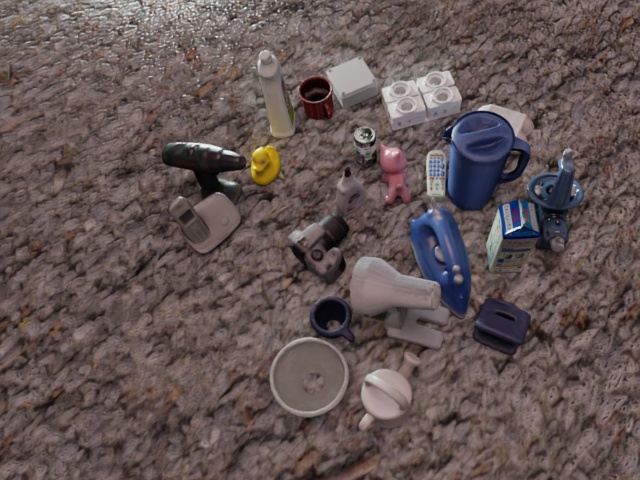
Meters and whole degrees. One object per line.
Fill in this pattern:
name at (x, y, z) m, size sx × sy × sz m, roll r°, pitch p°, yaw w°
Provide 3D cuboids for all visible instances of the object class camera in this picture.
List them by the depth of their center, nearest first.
camera at (0.012, 0.005, 1.342) m, size 0.137 × 0.101 × 0.143 m, roll -43°, pitch 67°, yaw -13°

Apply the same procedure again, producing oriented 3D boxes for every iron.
iron at (0.282, 0.035, 1.270) m, size 0.118 × 0.141 × 0.258 m, roll -15°, pitch 63°, yaw 0°

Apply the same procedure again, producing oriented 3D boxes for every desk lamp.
desk lamp at (0.171, 0.128, 1.199) m, size 0.203 × 0.214 × 0.118 m, roll 14°, pitch 67°, yaw 14°

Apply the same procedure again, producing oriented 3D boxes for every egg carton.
egg carton at (0.454, -0.277, 1.440) m, size 0.150 × 0.069 × 0.107 m, roll 21°, pitch 69°, yaw 17°

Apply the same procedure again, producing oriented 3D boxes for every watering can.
watering can at (0.134, 0.300, 1.132) m, size 0.100 × 0.194 × 0.173 m, roll 13°, pitch 67°, yaw 13°

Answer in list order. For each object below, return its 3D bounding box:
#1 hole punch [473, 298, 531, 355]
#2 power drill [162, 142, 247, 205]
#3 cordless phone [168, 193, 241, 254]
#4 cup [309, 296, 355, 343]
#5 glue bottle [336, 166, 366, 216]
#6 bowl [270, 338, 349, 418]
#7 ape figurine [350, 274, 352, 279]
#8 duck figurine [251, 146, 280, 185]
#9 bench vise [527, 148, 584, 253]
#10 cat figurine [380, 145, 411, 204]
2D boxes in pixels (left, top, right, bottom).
hole punch at (0.386, 0.175, 1.218) m, size 0.108 × 0.091 × 0.101 m, roll 21°, pitch 69°, yaw 17°
power drill at (-0.263, -0.165, 1.399) m, size 0.229 × 0.209 × 0.076 m, roll 14°, pitch 67°, yaw 14°
cordless phone at (-0.278, -0.063, 1.365) m, size 0.094 × 0.185 × 0.148 m, roll 39°, pitch 75°, yaw 22°
cup at (0.037, 0.189, 1.253) m, size 0.092 × 0.095 × 0.117 m, roll -41°, pitch 66°, yaw -13°
glue bottle at (0.069, -0.124, 1.357) m, size 0.078 × 0.173 × 0.037 m, roll -40°, pitch 66°, yaw -12°
bowl at (-0.020, 0.297, 1.219) m, size 0.167 × 0.075 × 0.167 m, roll -3°, pitch 64°, yaw 6°
ape figurine at (0.108, 0.089, 1.295) m, size 0.076 × 0.092 × 0.077 m, roll -28°, pitch 64°, yaw -6°
duck figurine at (-0.145, -0.205, 1.472) m, size 0.077 × 0.086 × 0.104 m, roll 14°, pitch 67°, yaw 14°
bench vise at (0.532, -0.085, 1.253) m, size 0.121 × 0.220 × 0.207 m, roll -13°, pitch 63°, yaw 1°
cat figurine at (0.182, -0.167, 1.395) m, size 0.067 × 0.118 × 0.127 m, roll -10°, pitch 63°, yaw 3°
